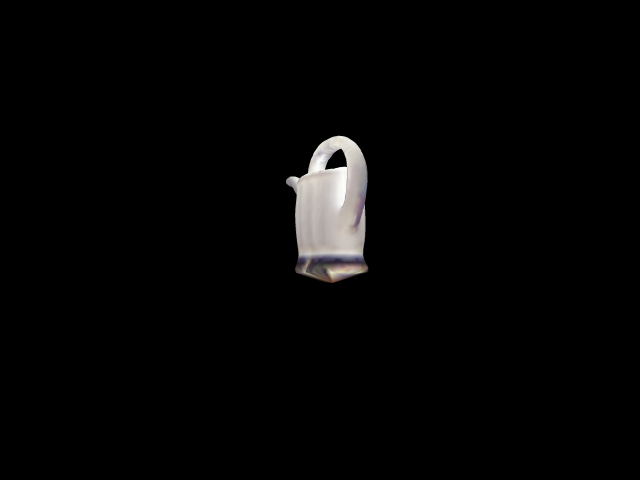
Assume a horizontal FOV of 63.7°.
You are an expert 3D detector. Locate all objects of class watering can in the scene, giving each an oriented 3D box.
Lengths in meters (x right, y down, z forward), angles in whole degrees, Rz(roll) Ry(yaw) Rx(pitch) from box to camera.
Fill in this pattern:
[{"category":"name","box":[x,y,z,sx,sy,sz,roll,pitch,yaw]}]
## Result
[{"category":"watering can","box":[0.003,-0.043,0.850,0.104,0.225,0.346,2,-6,-18]}]
